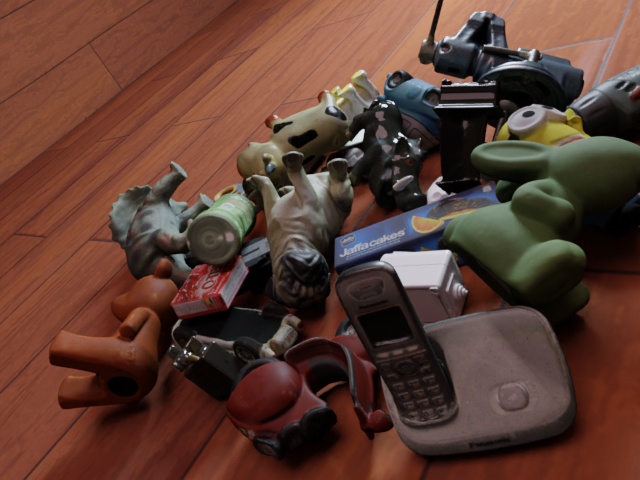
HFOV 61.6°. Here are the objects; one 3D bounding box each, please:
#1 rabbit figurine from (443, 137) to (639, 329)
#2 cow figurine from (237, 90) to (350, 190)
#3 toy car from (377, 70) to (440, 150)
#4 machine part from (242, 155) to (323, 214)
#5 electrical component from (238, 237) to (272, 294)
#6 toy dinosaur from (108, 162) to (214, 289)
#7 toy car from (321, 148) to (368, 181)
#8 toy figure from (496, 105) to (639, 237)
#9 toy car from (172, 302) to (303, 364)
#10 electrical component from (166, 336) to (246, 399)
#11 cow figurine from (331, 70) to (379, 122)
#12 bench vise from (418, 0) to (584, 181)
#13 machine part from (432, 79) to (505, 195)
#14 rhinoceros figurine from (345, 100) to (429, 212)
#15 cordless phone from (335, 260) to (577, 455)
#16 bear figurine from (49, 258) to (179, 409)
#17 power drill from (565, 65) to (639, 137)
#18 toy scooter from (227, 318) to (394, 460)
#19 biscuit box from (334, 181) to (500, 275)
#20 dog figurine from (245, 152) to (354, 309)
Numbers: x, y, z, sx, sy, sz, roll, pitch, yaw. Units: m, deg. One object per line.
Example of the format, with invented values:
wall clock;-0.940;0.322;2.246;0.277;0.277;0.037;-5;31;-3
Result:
rabbit figurine;0.210;-0.025;0.489;0.170;0.121;0.159;-44;43;2
cow figurine;-0.040;-0.147;0.854;0.195;0.085;0.127;-25;48;-3
toy car;0.151;-0.188;0.838;0.103;0.109;0.162;-54;42;11
machine part;-0.059;-0.134;0.946;0.079;0.079;0.243;4;47;44
electrical component;-0.093;0.036;0.771;0.119;0.047;0.075;-23;32;10
toy dinosaur;-0.267;0.005;0.907;0.192;0.131;0.405;-40;35;10
toy car;-0.002;-0.078;0.848;0.202;0.053;0.089;-41;36;-18
toy figure;0.259;-0.073;0.568;0.082;0.089;0.180;-5;46;-37
toy car;-0.107;0.115;0.667;0.202;0.056;0.073;0;37;39
electrical component;-0.121;0.149;0.597;0.078;0.102;0.045;-36;16;39
cow figurine;0.048;-0.237;1.002;0.068;0.098;0.167;-55;19;-26
bench vise;0.221;-0.187;0.701;0.128;0.224;0.240;115;177;-67
machine part;0.171;-0.121;0.631;0.084;0.039;0.138;8;84;13
rhinoceros figurine;0.102;-0.113;0.759;0.112;0.073;0.190;-34;50;31
cordless phone;0.103;0.076;0.418;0.147;0.184;0.089;-18;29;22
bear figurine;-0.260;0.116;0.716;0.132;0.120;0.196;3;38;-9
power drill;0.383;-0.135;0.583;0.232;0.085;0.207;-32;24;-6
toy scooter;0.000;0.150;0.510;0.184;0.075;0.135;-28;33;-3
biscuit box;0.117;0.003;0.624;0.203;0.059;0.063;-21;33;18
dog figurine;-0.005;-0.001;0.712;0.121;0.172;0.190;-31;66;49
